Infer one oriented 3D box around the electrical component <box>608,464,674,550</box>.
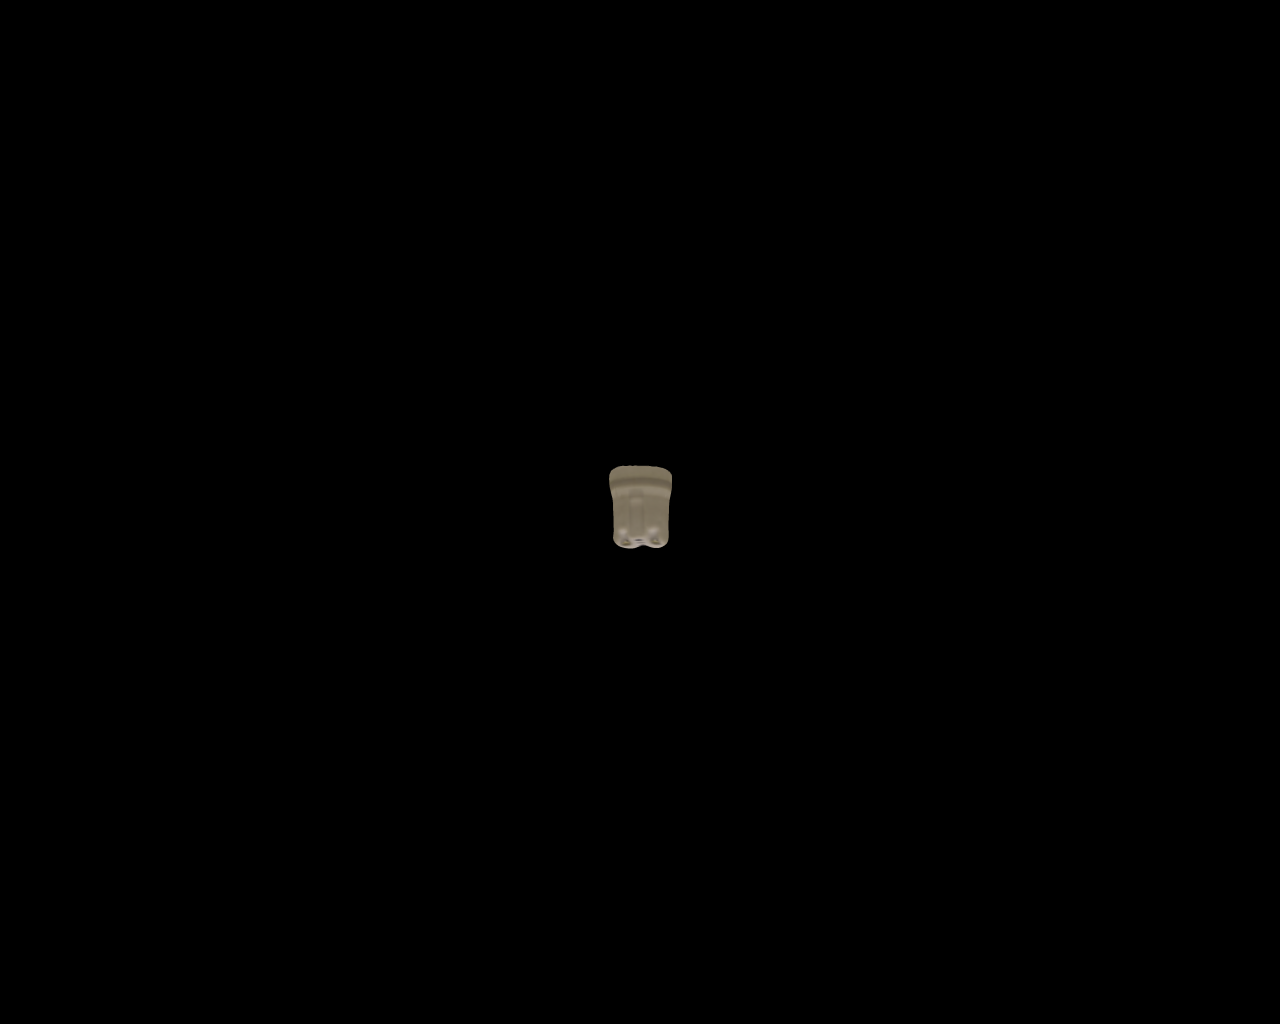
[{"bbox_3d":[0.001,-0.003,0.650,0.040,0.046,0.040,0,-11,0],"label":"electrical component"}]
